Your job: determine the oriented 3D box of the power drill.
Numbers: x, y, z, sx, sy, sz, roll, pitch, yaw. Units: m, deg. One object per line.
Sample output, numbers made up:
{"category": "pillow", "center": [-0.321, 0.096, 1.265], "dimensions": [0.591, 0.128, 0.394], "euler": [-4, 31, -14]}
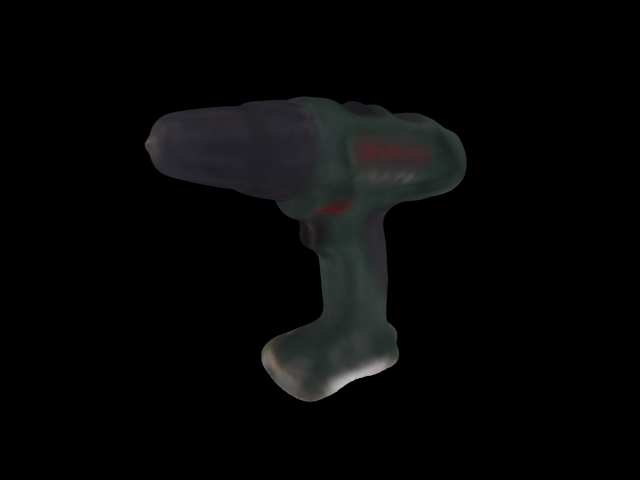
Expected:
{"category": "power drill", "center": [0.004, 0.001, 0.400], "dimensions": [0.230, 0.208, 0.075], "euler": [-18, 31, -31]}
